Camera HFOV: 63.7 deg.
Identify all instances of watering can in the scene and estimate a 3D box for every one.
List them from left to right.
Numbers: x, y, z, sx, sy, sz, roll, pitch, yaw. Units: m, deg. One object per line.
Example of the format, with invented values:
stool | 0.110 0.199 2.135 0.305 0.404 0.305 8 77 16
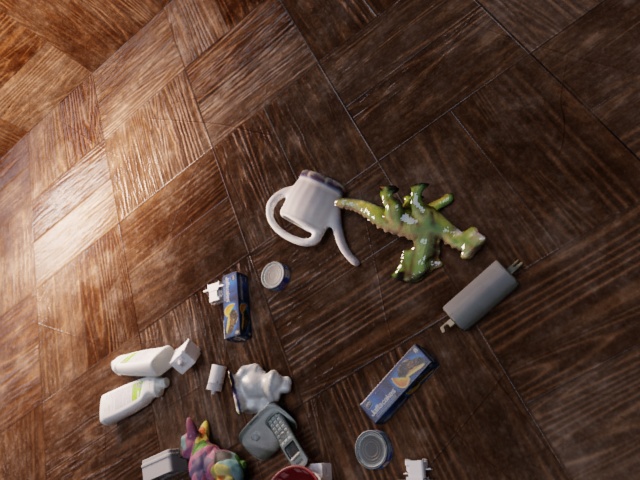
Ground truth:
watering can | 0.005 -0.075 1.494 0.350 0.103 0.226 25 83 23

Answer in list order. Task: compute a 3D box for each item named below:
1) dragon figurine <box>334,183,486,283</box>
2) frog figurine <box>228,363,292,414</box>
dragon figurine | 0.221 -0.013 1.330 0.409 0.121 0.245 -5 75 30
frog figurine | -0.158 0.398 1.395 0.160 0.119 0.140 -12 47 -13
